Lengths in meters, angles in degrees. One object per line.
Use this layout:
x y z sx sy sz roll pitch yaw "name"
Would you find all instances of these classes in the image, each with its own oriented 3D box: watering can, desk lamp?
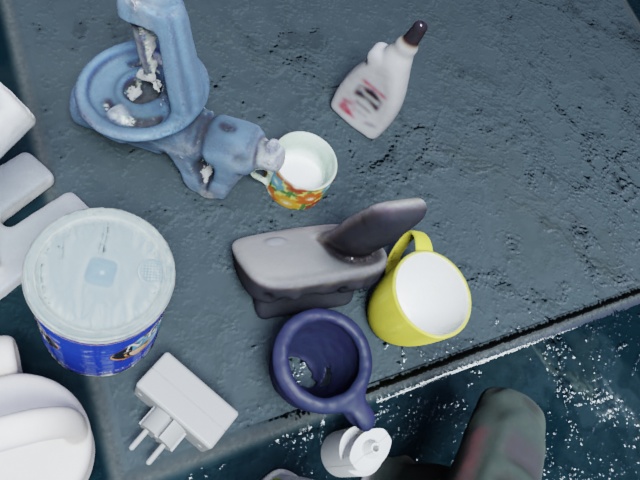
-0.202 0.149 0.384 0.101 0.193 0.173 -34 83 -29 "watering can"
-0.280 -0.028 0.419 0.118 0.213 0.203 42 60 1 "desk lamp"

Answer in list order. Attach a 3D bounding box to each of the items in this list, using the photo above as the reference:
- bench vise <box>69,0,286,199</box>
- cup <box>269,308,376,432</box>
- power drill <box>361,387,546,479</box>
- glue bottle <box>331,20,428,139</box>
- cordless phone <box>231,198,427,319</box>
-0.122 -0.141 0.525 0.208 0.219 0.121 9 65 -17 "bench vise"
-0.001 0.128 0.528 0.092 0.094 0.118 -35 83 -29 "cup"
0.091 0.228 0.455 0.075 0.208 0.230 37 60 -2 "power drill"
0.074 -0.186 0.647 0.078 0.173 0.037 35 60 -4 "glue bottle"
0.005 0.002 0.533 0.148 0.184 0.094 -12 72 -25 "cordless phone"
